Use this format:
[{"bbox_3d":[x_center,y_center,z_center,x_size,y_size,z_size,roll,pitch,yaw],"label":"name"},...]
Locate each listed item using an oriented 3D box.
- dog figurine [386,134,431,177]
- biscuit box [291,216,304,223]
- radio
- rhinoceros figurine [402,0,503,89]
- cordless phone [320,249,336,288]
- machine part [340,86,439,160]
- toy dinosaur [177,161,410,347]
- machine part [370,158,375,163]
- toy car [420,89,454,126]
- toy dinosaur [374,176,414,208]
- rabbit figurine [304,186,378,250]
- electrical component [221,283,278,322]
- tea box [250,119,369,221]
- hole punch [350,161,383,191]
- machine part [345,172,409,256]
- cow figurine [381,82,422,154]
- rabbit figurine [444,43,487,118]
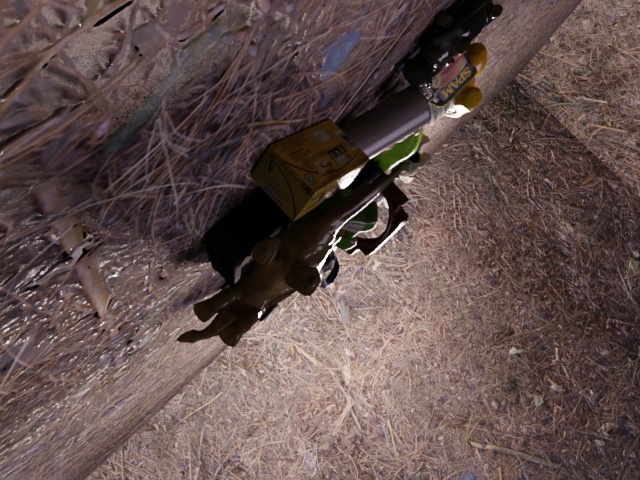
[{"bbox_3d":[0.186,-0.189,1.400,0.190,0.121,0.172,-48,-172,44],"label":"dog figurine"},{"bbox_3d":[-0.050,-0.015,1.167,0.202,0.059,0.062,-21,136,-47],"label":"biscuit box"},{"bbox_3d":[-0.128,0.006,0.950,0.131,0.073,0.229,-43,173,-17],"label":"radio"},{"bbox_3d":[0.217,-0.339,0.903,0.190,0.073,0.112,-46,-175,6],"label":"rhinoceros figurine"},{"bbox_3d":[-0.003,-0.004,1.120,0.184,0.089,0.146,-64,155,-6],"label":"cordless phone"},{"bbox_3d":[0.109,-0.200,0.955,0.243,0.079,0.079,-33,173,-8],"label":"machine part"},{"bbox_3d":[-0.046,0.029,0.853,0.471,0.105,0.198,-36,-176,14],"label":"toy dinosaur"},{"bbox_3d":[0.082,-0.179,1.229,0.084,0.039,0.139,-55,157,22],"label":"machine part"},{"bbox_3d":[0.243,-0.311,1.127,0.073,0.056,0.201,-43,153,-4],"label":"toy car"},{"bbox_3d":[0.141,-0.136,1.679,0.405,0.131,0.192,-37,160,-20],"label":"toy dinosaur"},{"bbox_3d":[0.011,-0.081,1.020,0.159,0.170,0.121,5,147,-23],"label":"rabbit figurine"},{"bbox_3d":[-0.170,0.137,1.334,0.115,0.134,0.058,-45,174,31],"label":"electrical component"},{"bbox_3d":[-0.011,-0.109,0.807,0.169,0.098,0.068,-35,169,-48],"label":"tea box"},{"bbox_3d":[0.057,-0.146,1.132,0.142,0.092,0.116,-41,-172,0],"label":"hole punch"},{"bbox_3d":[0.105,-0.077,1.357,0.201,0.201,0.087,-46,173,28],"label":"machine part"},{"bbox_3d":[0.148,-0.226,1.080,0.068,0.098,0.167,-48,177,-31],"label":"cow figurine"},{"bbox_3d":[0.346,-0.381,1.286,0.173,0.122,0.162,-63,167,-1],"label":"rabbit figurine"}]
